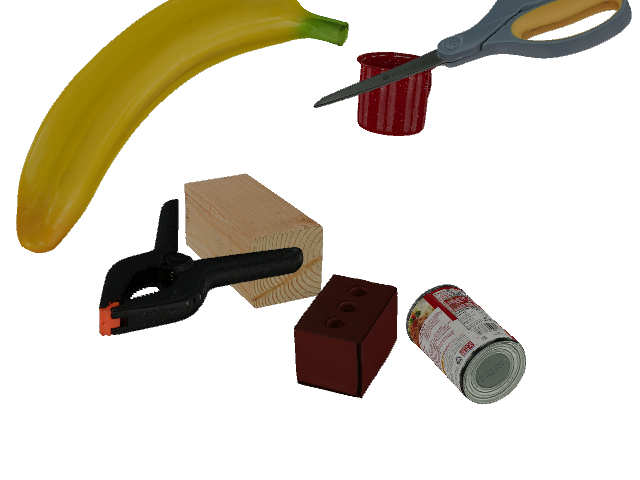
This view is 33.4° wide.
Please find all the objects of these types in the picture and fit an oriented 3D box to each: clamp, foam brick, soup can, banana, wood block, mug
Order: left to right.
[{"bbox_3d":[-0.078,-0.074,0.511,0.070,0.197,0.037,41,-23,25],"label":"banana"},{"bbox_3d":[-0.140,0.025,1.001,0.165,0.036,0.209,25,36,30],"label":"clamp"},{"bbox_3d":[-0.085,-0.004,1.299,0.090,0.090,0.206,-11,25,-27],"label":"wood block"},{"bbox_3d":[0.020,0.069,0.784,0.053,0.051,0.078,10,33,20],"label":"foam brick"},{"bbox_3d":[0.094,-0.177,1.276,0.093,0.081,0.117,20,28,34],"label":"mug"},{"bbox_3d":[0.131,0.092,0.964,0.068,0.068,0.102,0,25,-26],"label":"soup can"}]

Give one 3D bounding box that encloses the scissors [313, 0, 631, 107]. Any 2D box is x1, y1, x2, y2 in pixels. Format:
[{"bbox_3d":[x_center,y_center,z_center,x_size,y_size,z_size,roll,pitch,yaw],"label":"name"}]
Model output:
[{"bbox_3d":[0.094,-0.136,0.681,0.202,0.096,0.016,-8,-42,23],"label":"scissors"}]
